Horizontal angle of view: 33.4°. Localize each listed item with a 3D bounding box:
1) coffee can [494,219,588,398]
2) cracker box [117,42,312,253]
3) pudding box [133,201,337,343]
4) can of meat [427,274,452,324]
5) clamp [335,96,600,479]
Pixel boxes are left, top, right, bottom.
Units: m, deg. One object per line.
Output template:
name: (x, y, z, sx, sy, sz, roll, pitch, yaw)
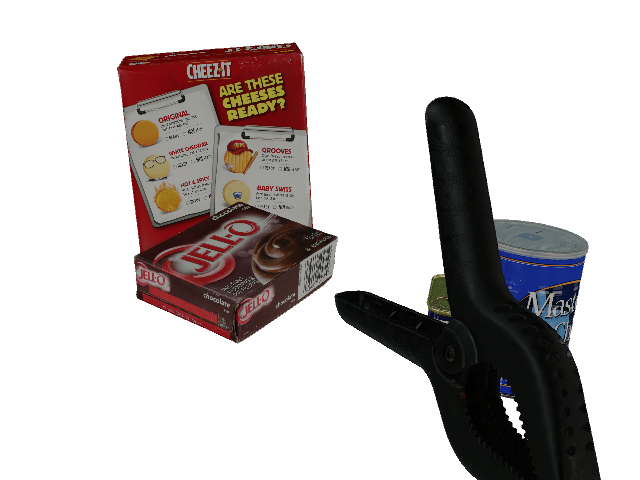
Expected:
coffee can: (0.183, 0.061, 0.984, 0.103, 0.140, 0.103, 6, 16, -2)
cracker box: (-0.092, -0.068, 0.989, 0.164, 0.214, 0.072, -5, 20, -4)
pudding box: (-0.056, 0.018, 0.724, 0.090, 0.039, 0.113, 21, 31, 29)
can of meat: (0.155, 0.101, 1.299, 0.057, 0.084, 0.102, 10, 24, 7)
clamp: (0.078, 0.043, 0.526, 0.036, 0.165, 0.210, -7, 44, -28)
